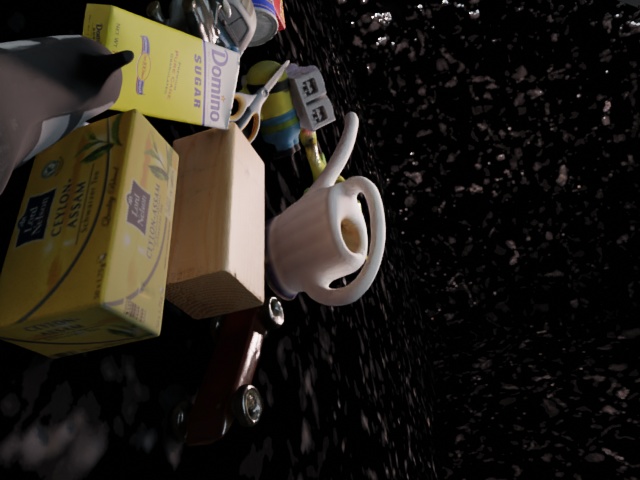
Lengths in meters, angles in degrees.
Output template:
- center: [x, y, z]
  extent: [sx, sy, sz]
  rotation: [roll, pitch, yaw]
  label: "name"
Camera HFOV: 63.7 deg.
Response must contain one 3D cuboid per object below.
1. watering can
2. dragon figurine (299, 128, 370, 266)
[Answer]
- center: [0.003, -0.042, 0.844]
  extent: [0.102, 0.222, 0.356]
  rotation: [36, 39, -42]
  label: "watering can"
- center: [0.036, -0.126, 1.295]
  extent: [0.249, 0.122, 0.401]
  rotation: [-101, 169, -45]
  label: "dragon figurine"
